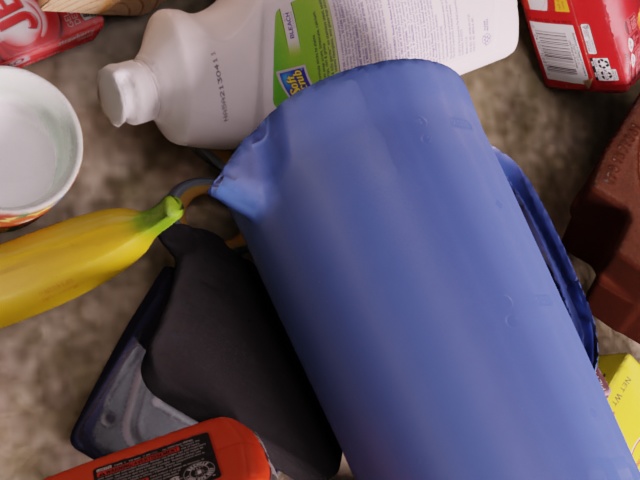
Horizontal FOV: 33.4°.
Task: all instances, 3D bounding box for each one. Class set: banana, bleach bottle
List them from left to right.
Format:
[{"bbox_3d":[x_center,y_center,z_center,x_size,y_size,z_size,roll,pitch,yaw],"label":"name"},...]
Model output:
[{"bbox_3d":[-0.160,0.020,0.495,0.197,0.070,0.037,-22,72,-17],"label":"banana"},{"bbox_3d":[-0.004,-0.115,0.574,0.250,0.068,0.102,-22,106,-32],"label":"bleach bottle"}]

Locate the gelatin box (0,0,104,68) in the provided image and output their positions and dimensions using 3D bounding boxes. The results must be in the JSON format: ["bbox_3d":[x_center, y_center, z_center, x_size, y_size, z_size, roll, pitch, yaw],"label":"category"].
[{"bbox_3d":[-0.164,-0.132,0.543,0.073,0.030,0.089,-29,92,-26],"label":"gelatin box"}]

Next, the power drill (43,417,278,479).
[{"bbox_3d":[-0.067,0.181,0.464,0.184,0.057,0.187,-20,117,-10],"label":"power drill"}]

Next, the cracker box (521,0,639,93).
[{"bbox_3d":[0.205,-0.219,0.670,0.213,0.072,0.164,-44,127,-24],"label":"cracker box"}]

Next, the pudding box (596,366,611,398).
[{"bbox_3d":[0.093,0.054,0.588,0.089,0.039,0.113,-10,58,-29],"label":"pudding box"}]

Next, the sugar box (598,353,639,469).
[{"bbox_3d":[0.212,0.161,0.649,0.176,0.048,0.093,42,66,-10],"label":"sugar box"}]

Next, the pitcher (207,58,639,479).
[{"bbox_3d":[0.062,0.047,0.493,0.149,0.145,0.243,-25,68,3],"label":"pitcher"}]

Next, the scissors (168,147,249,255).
[{"bbox_3d":[-0.004,0.001,0.596,0.201,0.016,0.096,39,65,-16],"label":"scissors"}]

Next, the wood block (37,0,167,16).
[{"bbox_3d":[-0.123,-0.224,0.522,0.090,0.091,0.206,-20,84,-62],"label":"wood block"}]
